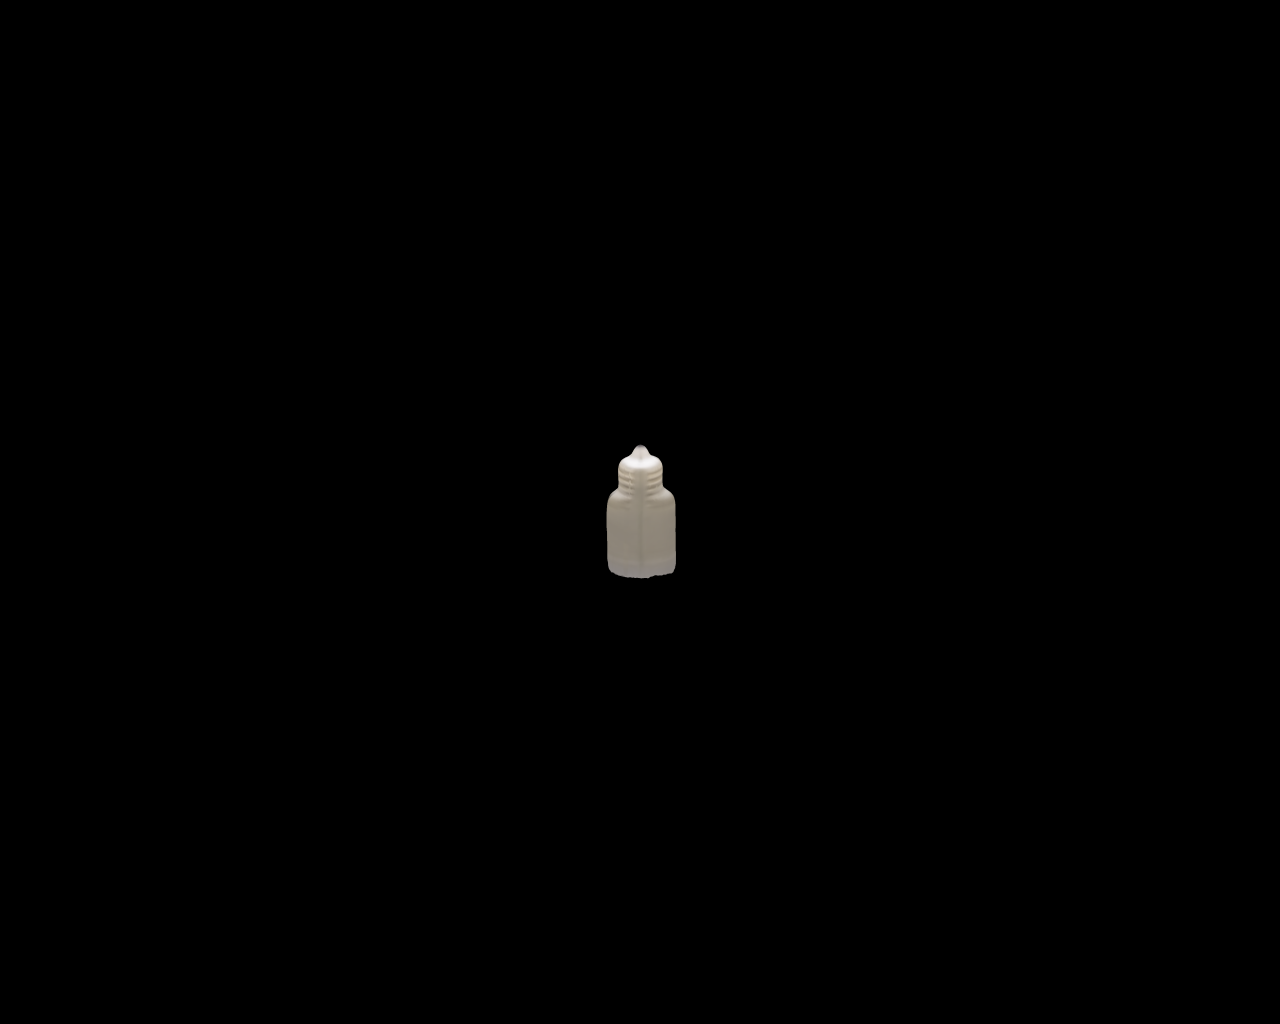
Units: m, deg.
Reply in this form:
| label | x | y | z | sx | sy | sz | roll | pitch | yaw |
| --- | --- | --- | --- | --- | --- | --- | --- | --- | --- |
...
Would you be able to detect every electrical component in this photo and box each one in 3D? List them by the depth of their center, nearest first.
| label | x | y | z | sx | sy | sz | roll | pitch | yaw |
| --- | --- | --- | --- | --- | --- | --- | --- | --- | --- |
| electrical component | 0.001 | -0.003 | 0.650 | 0.043 | 0.080 | 0.043 | 0 | 16 | 0 |
